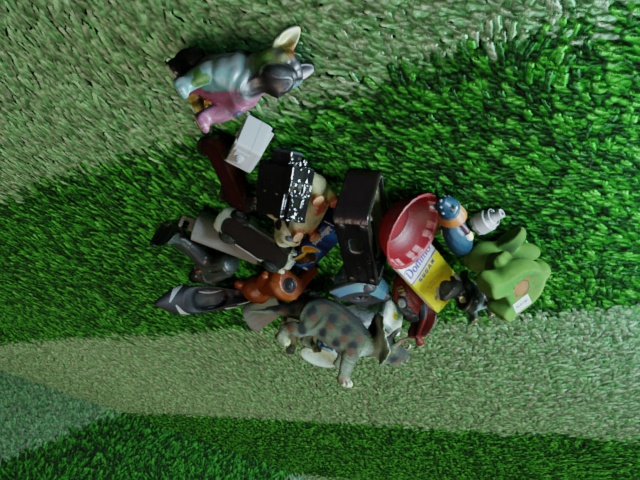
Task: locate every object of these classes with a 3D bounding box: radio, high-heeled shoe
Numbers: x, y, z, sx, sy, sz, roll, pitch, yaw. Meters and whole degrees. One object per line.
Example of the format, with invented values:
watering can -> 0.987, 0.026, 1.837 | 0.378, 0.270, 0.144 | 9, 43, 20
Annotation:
radio -> 0.089, -0.018, 1.084 | 0.073, 0.131, 0.229 | 5, 141, 19
high-heeled shoe -> -0.300, 0.161, 1.438 | 0.145, 0.249, 0.086 | 4, 101, 51

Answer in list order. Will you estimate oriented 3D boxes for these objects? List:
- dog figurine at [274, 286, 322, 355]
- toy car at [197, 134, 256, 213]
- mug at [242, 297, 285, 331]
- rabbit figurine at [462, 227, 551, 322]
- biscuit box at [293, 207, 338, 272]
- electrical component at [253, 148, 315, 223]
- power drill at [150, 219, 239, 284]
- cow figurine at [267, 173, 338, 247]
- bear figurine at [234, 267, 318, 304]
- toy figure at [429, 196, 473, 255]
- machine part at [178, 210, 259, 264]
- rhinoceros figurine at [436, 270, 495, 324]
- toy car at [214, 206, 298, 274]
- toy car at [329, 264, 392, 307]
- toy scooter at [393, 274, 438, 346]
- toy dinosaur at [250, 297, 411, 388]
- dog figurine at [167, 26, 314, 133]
dog figurine -> -0.050, 0.192, 1.464 | 0.121, 0.173, 0.190 | -4, 112, -30
toy car -> -0.185, -0.135, 1.112 | 0.089, 0.053, 0.201 | 16, 147, 28
mug -> -0.144, 0.195, 1.492 | 0.107, 0.081, 0.109 | -28, 163, 16
rabbit figurine -> 0.354, 0.045, 1.060 | 0.159, 0.170, 0.121 | -43, 124, 4
biscuit box -> -0.002, -0.004, 1.199 | 0.063, 0.059, 0.202 | 28, 142, -13
electrical component -> -0.071, -0.107, 1.036 | 0.058, 0.134, 0.115 | 3, -170, -43
power drill -> -0.330, 0.043, 1.375 | 0.232, 0.086, 0.207 | -9, 132, 44
cow figurine -> -0.044, -0.057, 1.112 | 0.085, 0.127, 0.194 | 2, 136, -34
bear figurine -> -0.118, 0.100, 1.358 | 0.120, 0.132, 0.196 | 39, 156, -25
toy figure -> 0.261, -0.034, 1.055 | 0.064, 0.058, 0.154 | -12, 132, 19
machine part -> -0.213, -0.007, 1.268 | 0.243, 0.079, 0.079 | 21, 143, -3
rhinoceros figurine -> 0.328, 0.114, 1.146 | 0.190, 0.112, 0.073 | 5, 137, -43
toy car -> -0.144, 0.001, 1.203 | 0.202, 0.056, 0.073 | 33, 107, -4
toy car -> 0.098, 0.091, 1.241 | 0.109, 0.103, 0.161 | -19, 154, 36
toy scooter -> 0.224, 0.166, 1.261 | 0.075, 0.135, 0.183 | -12, 133, 35
toy dinosaur -> 0.029, 0.211, 1.304 | 0.405, 0.131, 0.192 | 30, 100, 8
dog figurine -> -0.125, -0.275, 0.879 | 0.219, 0.192, 0.108 | -25, 132, -2
